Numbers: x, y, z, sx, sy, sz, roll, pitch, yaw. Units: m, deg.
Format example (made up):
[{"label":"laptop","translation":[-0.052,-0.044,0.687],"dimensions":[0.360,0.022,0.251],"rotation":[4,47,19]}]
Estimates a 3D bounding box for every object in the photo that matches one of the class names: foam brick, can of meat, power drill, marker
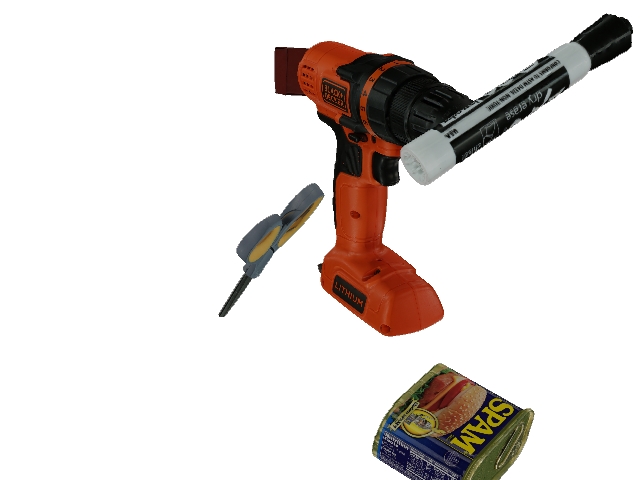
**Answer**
[{"label":"foam brick","translation":[-0.007,-0.184,1.167],"dimensions":[0.078,0.051,0.053],"rotation":[0,11,-16]},{"label":"can of meat","translation":[0.101,0.149,0.819],"dimensions":[0.084,0.057,0.101],"rotation":[28,40,27]},{"label":"power drill","translation":[0.047,-0.033,0.729],"dimensions":[0.057,0.188,0.185],"rotation":[-13,26,-24]},{"label":"marker","translation":[0.086,-0.062,0.454],"dimensions":[0.121,0.020,0.020],"rotation":[-34,10,-16]}]

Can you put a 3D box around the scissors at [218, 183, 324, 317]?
[{"label":"scissors","translation":[-0.064,0.024,0.924],"dimensions":[0.202,0.016,0.096],"rotation":[-49,-12,35]}]
